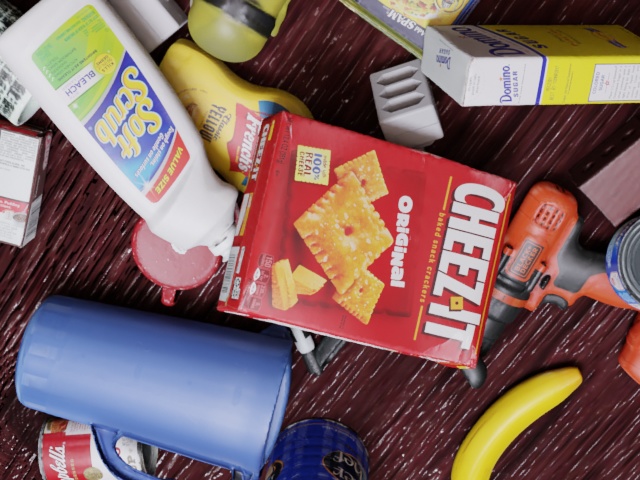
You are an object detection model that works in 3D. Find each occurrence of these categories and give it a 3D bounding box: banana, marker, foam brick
[{"bbox_3d":[0.178,0.194,1.034,0.069,0.037,0.198,19,111,-18],"label":"banana"},{"bbox_3d":[-0.025,0.077,1.014,0.020,0.020,0.121,-21,107,11],"label":"marker"},{"bbox_3d":[0.265,-0.060,0.925,0.078,0.053,0.051,-41,102,16],"label":"foam brick"}]

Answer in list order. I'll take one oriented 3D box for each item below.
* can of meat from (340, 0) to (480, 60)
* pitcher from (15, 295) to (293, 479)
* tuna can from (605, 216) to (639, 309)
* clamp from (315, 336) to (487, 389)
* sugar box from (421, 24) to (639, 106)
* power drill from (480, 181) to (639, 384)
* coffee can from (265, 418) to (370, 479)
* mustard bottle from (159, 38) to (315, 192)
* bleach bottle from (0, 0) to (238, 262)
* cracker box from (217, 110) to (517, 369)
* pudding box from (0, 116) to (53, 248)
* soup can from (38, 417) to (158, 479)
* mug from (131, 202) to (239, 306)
[{"bbox_3d":[0.079,-0.207,0.885,0.102,0.057,0.084,34,106,-9],"label":"can of meat"},{"bbox_3d":[-0.152,0.139,0.984,0.243,0.149,0.145,13,113,3],"label":"pitcher"},{"bbox_3d":[0.288,0.019,0.907,0.086,0.034,0.086,0,87,-6],"label":"tuna can"},{"bbox_3d":[0.064,0.032,0.970,0.165,0.036,0.210,-3,98,23],"label":"clamp"},{"bbox_3d":[0.179,-0.142,0.851,0.176,0.093,0.048,-1,117,-18],"label":"sugar box"},{"bbox_3d":[0.231,0.061,0.968,0.187,0.057,0.185,25,109,-5],"label":"power drill"},{"bbox_3d":[-0.005,0.247,1.009,0.103,0.140,0.103,1,110,4],"label":"coffee can"},{"bbox_3d":[-0.061,-0.092,0.936,0.191,0.058,0.096,27,107,-6],"label":"mustard bottle"},{"bbox_3d":[-0.144,-0.090,0.872,0.102,0.068,0.251,-42,99,-7],"label":"bleach bottle"},{"bbox_3d":[0.040,0.003,0.872,0.213,0.072,0.164,15,85,-17],"label":"cracker box"},{"bbox_3d":[-0.301,-0.058,0.978,0.090,0.039,0.113,15,108,-1],"label":"pudding box"},{"bbox_3d":[-0.216,0.205,1.050,0.102,0.068,0.068,-5,109,5],"label":"soup can"},{"bbox_3d":[-0.125,0.005,0.963,0.093,0.081,0.117,17,110,-2],"label":"mug"}]
